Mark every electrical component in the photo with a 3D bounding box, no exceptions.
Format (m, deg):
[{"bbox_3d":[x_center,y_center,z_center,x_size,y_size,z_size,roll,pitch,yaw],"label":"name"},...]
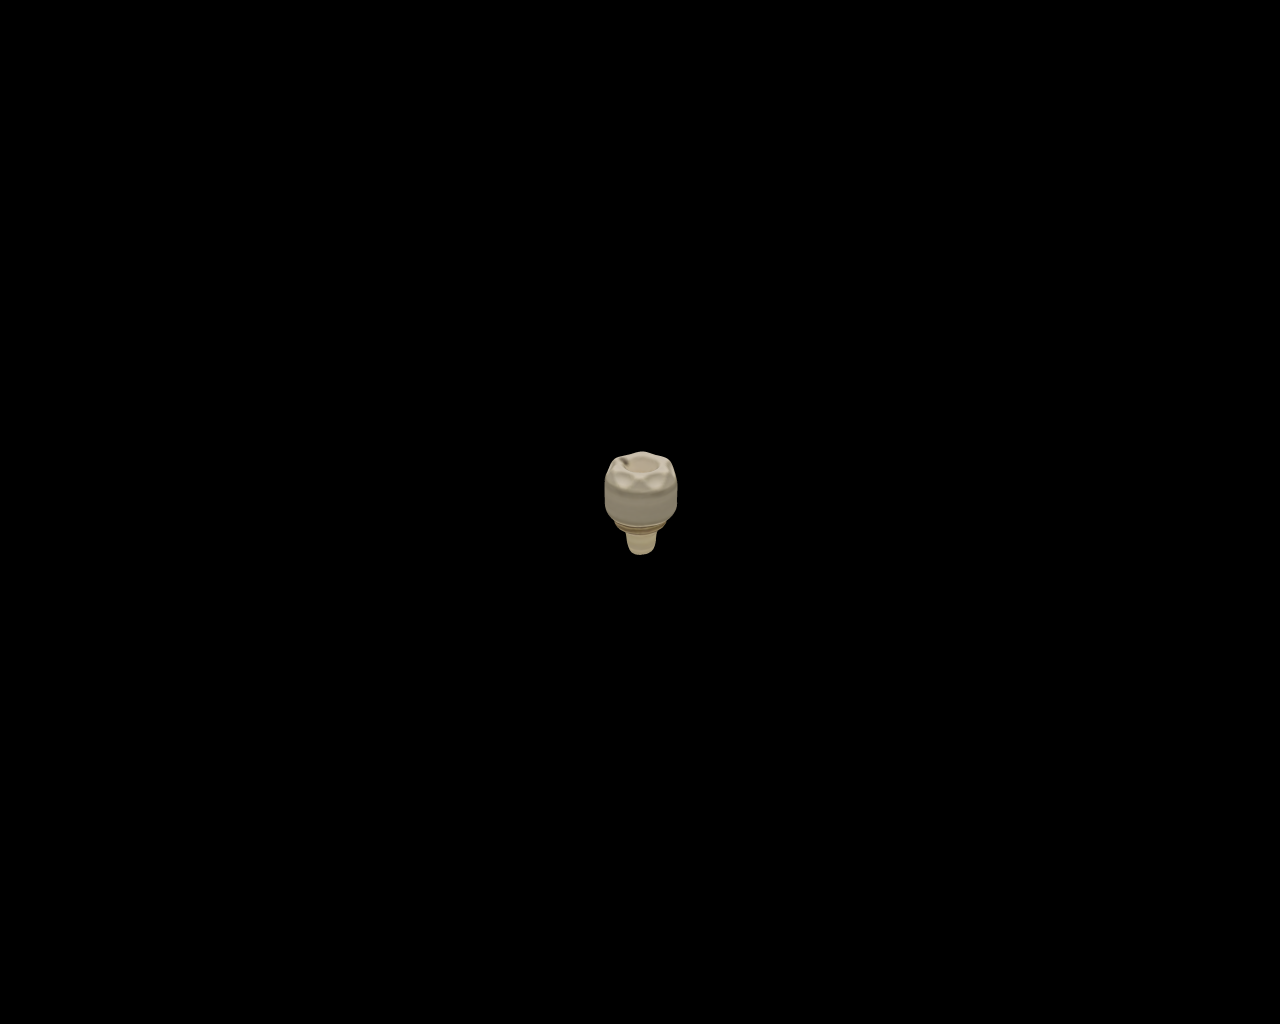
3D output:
[{"bbox_3d":[0.001,-0.003,0.650,0.043,0.062,0.043,0,28,0],"label":"electrical component"}]
